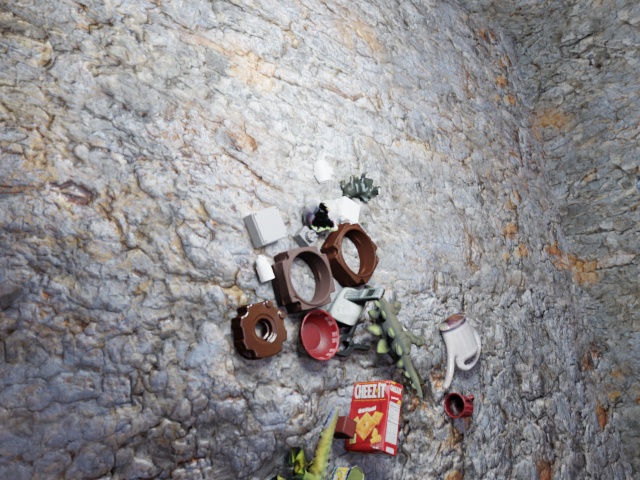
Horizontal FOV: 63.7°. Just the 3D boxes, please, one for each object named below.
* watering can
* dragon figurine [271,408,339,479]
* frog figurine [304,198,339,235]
[{"bbox_3d":[0.552,0.430,2.079,0.352,0.103,0.224,-25,91,-46],"label":"watering can"},{"bbox_3d":[-0.003,0.704,1.422,0.240,0.121,0.417,50,63,-15],"label":"dragon figurine"},{"bbox_3d":[0.006,-0.091,1.813,0.136,0.122,0.162,42,14,-13],"label":"frog figurine"}]
